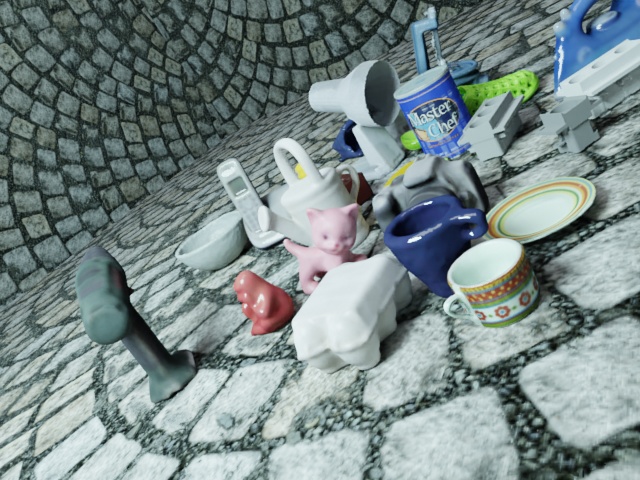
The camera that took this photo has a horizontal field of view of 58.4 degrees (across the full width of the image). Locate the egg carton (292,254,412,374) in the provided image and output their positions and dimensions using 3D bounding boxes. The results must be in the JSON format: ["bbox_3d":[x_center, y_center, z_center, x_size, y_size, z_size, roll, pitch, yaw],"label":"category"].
[{"bbox_3d":[0.037,0.078,0.632,0.107,0.069,0.150,-17,24,38],"label":"egg carton"}]

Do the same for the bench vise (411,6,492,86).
[{"bbox_3d":[0.221,-0.342,1.171,0.207,0.220,0.121,-28,19,11],"label":"bench vise"}]

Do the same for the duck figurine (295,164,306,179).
[{"bbox_3d":[-0.014,-0.132,1.222,0.104,0.086,0.077,-21,21,30],"label":"duck figurine"}]

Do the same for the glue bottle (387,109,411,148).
[{"bbox_3d":[0.145,-0.274,1.193,0.078,0.173,0.037,-19,23,34],"label":"glue bottle"}]

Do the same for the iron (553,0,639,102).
[{"bbox_3d":[0.462,-0.357,0.947,0.258,0.142,0.118,-36,19,-10],"label":"iron"}]

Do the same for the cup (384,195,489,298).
[{"bbox_3d":[0.137,0.011,0.604,0.117,0.095,0.092,-11,28,47],"label":"cup"}]

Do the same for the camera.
[{"bbox_3d":[0.128,-0.039,0.736,0.142,0.101,0.137,-20,22,32],"label":"camera"}]

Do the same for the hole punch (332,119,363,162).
[{"bbox_3d":[0.081,-0.252,1.369,0.109,0.091,0.100,-41,20,-24],"label":"hole punch"}]

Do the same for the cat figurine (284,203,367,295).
[{"bbox_3d":[0.007,0.003,0.795,0.127,0.118,0.067,-20,22,31],"label":"cat figurine"}]

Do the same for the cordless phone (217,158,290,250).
[{"bbox_3d":[-0.101,-0.088,1.092,0.147,0.185,0.094,-29,19,10],"label":"cordless phone"}]

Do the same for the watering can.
[{"bbox_3d":[-0.016,-0.067,0.888,0.100,0.194,0.173,-12,27,45],"label":"watering can"}]

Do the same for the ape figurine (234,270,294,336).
[{"bbox_3d":[-0.084,0.082,0.781,0.076,0.092,0.077,-33,19,-1],"label":"ape figurine"}]

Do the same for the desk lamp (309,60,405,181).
[{"bbox_3d":[0.079,-0.227,1.114,0.202,0.214,0.118,-10,29,49],"label":"desk lamp"}]

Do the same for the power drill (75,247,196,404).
[{"bbox_3d":[-0.265,0.115,0.799,0.076,0.209,0.229,-35,19,-9],"label":"power drill"}]

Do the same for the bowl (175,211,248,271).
[{"bbox_3d":[-0.209,0.013,1.184,0.167,0.075,0.167,-28,19,11],"label":"bowl"}]
